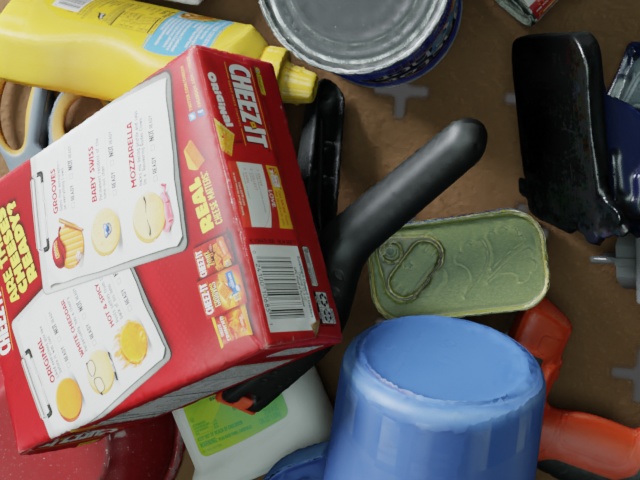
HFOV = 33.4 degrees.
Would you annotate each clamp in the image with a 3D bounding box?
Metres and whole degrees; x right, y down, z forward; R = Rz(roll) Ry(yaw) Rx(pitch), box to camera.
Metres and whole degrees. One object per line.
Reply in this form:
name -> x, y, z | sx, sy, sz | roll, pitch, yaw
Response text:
clamp -> -0.004, 0.001, 0.623 | 0.036, 0.165, 0.210 | 28, 97, -33

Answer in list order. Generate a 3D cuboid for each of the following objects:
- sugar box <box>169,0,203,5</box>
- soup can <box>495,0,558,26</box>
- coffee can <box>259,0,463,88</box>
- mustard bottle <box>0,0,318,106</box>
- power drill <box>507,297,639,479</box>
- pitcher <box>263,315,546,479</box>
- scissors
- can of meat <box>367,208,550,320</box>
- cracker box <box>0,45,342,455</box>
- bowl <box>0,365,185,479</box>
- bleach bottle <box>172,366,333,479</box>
sugar box -> -0.108, -0.236, 0.640 | 0.093, 0.048, 0.176 | 12, 129, 8
soup can -> 0.137, -0.185, 0.624 | 0.068, 0.068, 0.102 | 45, 99, 4
coffee can -> 0.028, -0.142, 0.613 | 0.103, 0.140, 0.103 | 1, 95, 9
mustard bottle -> -0.095, -0.112, 0.661 | 0.192, 0.096, 0.058 | 12, 118, 8
power drill -> 0.198, 0.103, 0.646 | 0.188, 0.057, 0.184 | 25, 99, 7
pitcher -> 0.046, 0.168, 0.608 | 0.149, 0.145, 0.243 | -7, 117, -24
scissors -> -0.180, -0.025, 0.715 | 0.096, 0.016, 0.202 | -4, 89, 6
can of meat -> 0.084, 0.012, 0.645 | 0.102, 0.084, 0.057 | -8, 94, 11
cracker box -> -0.100, 0.014, 0.603 | 0.214, 0.071, 0.164 | -26, 72, 37
bowl -> -0.175, 0.130, 0.718 | 0.162, 0.055, 0.162 | 1, 95, 10
bleach bottle -> -0.082, 0.030, 0.689 | 0.103, 0.068, 0.251 | -26, 88, 12
